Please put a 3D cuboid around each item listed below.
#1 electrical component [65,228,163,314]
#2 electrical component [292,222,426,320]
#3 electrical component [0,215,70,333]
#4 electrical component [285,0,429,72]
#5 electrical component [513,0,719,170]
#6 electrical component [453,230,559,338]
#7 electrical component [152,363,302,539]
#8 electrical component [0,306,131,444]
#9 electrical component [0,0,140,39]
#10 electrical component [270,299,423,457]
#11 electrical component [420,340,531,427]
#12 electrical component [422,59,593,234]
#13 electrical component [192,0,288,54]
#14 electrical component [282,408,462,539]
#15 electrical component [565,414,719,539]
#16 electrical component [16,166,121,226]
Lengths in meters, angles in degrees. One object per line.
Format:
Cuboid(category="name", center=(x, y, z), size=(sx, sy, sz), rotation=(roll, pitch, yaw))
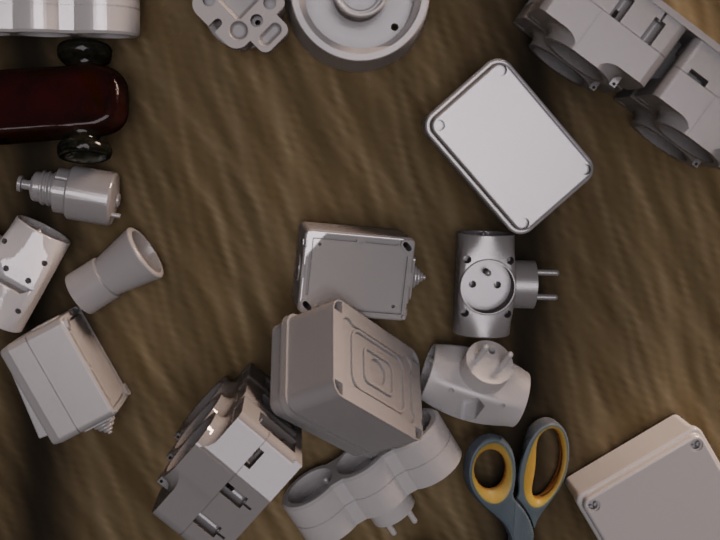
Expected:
Cuboid(category="electrical component", center=(-0.186, 0.003, 0.803), size=(0.065, 0.044, 0.044), rotation=(-32, 97, 7))
Cuboid(category="electrical component", center=(0.000, 0.000, 0.803), size=(0.096, 0.061, 0.061), rotation=(5, 99, -10))
Cuboid(category="electrical component", center=(-0.268, -0.006, 0.797), size=(0.079, 0.043, 0.077), rotation=(30, 94, -3))
Cuboid(category="electrical component", center=(-0.001, -0.199, 0.775), size=(0.108, 0.060, 0.108), rotation=(0, 97, -2))
Cuboid(category="electrical component", center=(0.204, -0.143, 0.767), size=(0.186, 0.105, 0.060), rotation=(35, 95, -6))
Cuboid(category="electrical component", center=(0.111, 0.011, 0.814), size=(0.079, 0.044, 0.077), rotation=(2, 97, -3))
Cuboid(category="electrical component", center=(-0.093, 0.129, 0.767), size=(0.062, 0.150, 0.089), rotation=(41, 94, -8))
Cuboid(category="electrical component", center=(-0.218, 0.085, 0.801), size=(0.061, 0.061, 0.096), rotation=(-28, 97, 1))
Cuboid(category="electrical component", center=(-0.227, -0.205, 0.768), size=(0.138, 0.052, 0.073), rotation=(1, 97, -3))
Cuboid(category="electrical component", center=(-0.009, 0.081, 0.775), size=(0.057, 0.078, 0.113), rotation=(-22, 143, 29))
Cuboid(category="electrical component", center=(0.091, 0.079, 0.809), size=(0.077, 0.079, 0.043), rotation=(17, 54, -4))
Cuboid(category="electrical component", center=(0.108, -0.091, 0.794), size=(0.078, 0.057, 0.113), rotation=(-41, 97, 3))
Cuboid(category="electrical component", center=(-0.086, -0.189, 0.774), size=(0.058, 0.057, 0.078), rotation=(-45, 97, 4))
Cuboid(category="electrical component", center=(0.017, 0.172, 0.826), size=(0.138, 0.052, 0.073), rotation=(-31, 108, 2))
Cuboid(category="electrical component", center=(0.234, 0.187, 0.835), size=(0.109, 0.056, 0.108), rotation=(-31, 97, 2))
Cuboid(category="electrical component", center=(-0.213, -0.057, 0.794), size=(0.078, 0.040, 0.040), rotation=(9, 97, -3))
